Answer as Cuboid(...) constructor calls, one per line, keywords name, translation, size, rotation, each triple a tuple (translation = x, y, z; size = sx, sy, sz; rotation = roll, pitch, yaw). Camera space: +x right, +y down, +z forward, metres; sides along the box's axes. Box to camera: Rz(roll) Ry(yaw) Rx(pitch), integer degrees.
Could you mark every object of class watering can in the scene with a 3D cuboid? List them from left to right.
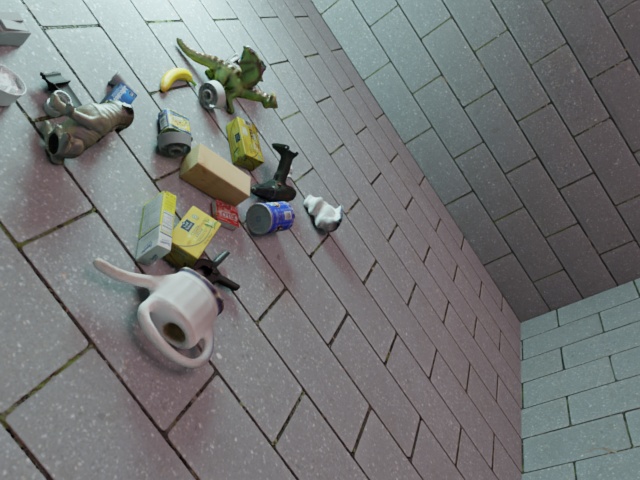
Cuboid(name="watering can", translation=(-0.358, 0.138, 1.220), size=(0.345, 0.103, 0.228), rotation=(53, 29, -10))

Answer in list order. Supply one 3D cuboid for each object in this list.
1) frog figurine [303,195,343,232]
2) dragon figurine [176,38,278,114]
Cuboid(name="frog figurine", translation=(0.006, -0.102, 2.028), size=(0.159, 0.120, 0.141), rotation=(15, 49, -3))
Cuboid(name="dragon figurine", translation=(-0.308, -0.610, 1.850), size=(0.405, 0.240, 0.125), rotation=(47, 36, -25))
